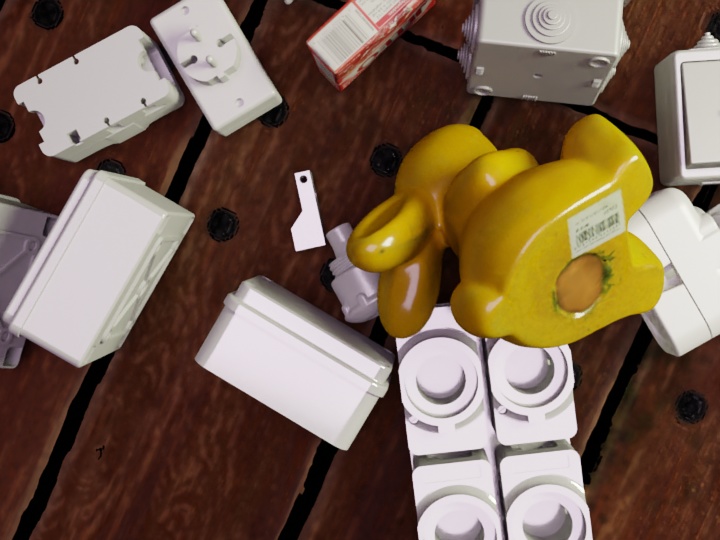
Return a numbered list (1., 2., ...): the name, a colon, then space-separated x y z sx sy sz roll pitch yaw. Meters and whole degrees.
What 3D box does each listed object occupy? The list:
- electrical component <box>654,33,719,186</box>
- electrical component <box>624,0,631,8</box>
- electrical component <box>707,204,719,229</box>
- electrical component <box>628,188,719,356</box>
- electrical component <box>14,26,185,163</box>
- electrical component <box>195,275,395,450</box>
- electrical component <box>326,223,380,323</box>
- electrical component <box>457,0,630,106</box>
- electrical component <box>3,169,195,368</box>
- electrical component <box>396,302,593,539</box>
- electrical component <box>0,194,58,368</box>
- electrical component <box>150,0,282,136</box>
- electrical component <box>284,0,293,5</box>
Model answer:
1. electrical component: 0.223 -0.103 0.675 0.062 0.061 0.096 -3 91 3
2. electrical component: 0.131 -0.241 0.663 0.150 0.089 0.061 37 92 2
3. electrical component: 0.253 -0.025 0.679 0.055 0.055 0.047 -27 93 3
4. electrical component: 0.200 -0.001 0.681 0.059 0.054 0.095 -30 89 3
5. electrical component: -0.166 -0.112 0.696 0.089 0.056 0.050 -27 89 3
6. electrical component: -0.038 0.056 0.682 0.113 0.078 0.057 31 95 2
7. electrical component: 0.000 0.000 0.696 0.048 0.048 0.062 -29 83 3
8. electrical component: 0.112 -0.140 0.662 0.100 0.099 0.048 6 78 3
9. electrical component: -0.159 -0.003 0.672 0.056 0.108 0.108 30 92 -1
10. electrical component: 0.084 0.112 0.685 0.105 0.060 0.186 -7 90 3
11. electrical component: -0.255 0.003 0.672 0.056 0.109 0.108 18 92 27
12. electrical component: -0.094 -0.135 0.682 0.047 0.076 0.083 -31 89 3
13. electrical component: -0.023 -0.200 0.677 0.043 0.077 0.079 40 92 1
